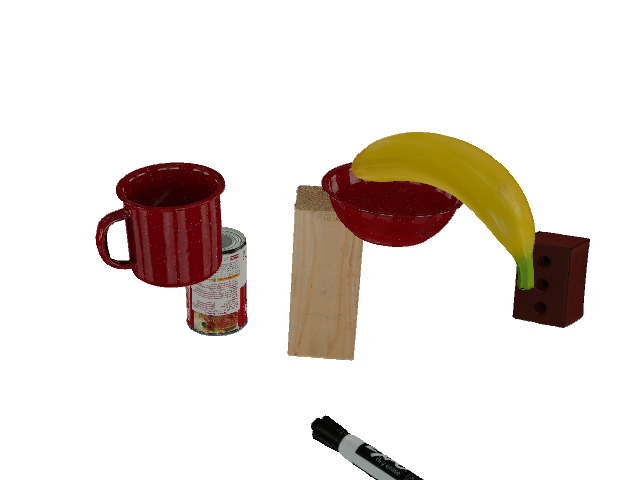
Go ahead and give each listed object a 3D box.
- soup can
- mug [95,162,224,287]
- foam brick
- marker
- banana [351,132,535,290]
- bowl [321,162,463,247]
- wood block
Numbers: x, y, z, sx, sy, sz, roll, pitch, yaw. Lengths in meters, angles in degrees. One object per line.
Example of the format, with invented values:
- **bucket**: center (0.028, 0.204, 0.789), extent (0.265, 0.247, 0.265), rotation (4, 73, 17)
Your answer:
- **soup can**: center (-0.114, 0.044, 1.168), extent (0.068, 0.102, 0.068), rotation (1, 25, -1)
- **mug**: center (-0.137, -0.009, 0.921), extent (0.117, 0.081, 0.093), rotation (-19, 33, -30)
- **foam brick**: center (0.214, 0.036, 0.991), extent (0.053, 0.078, 0.051), rotation (10, 17, 32)
- **marker**: center (0.041, 0.155, 0.727), extent (0.121, 0.020, 0.020), rotation (29, 16, 31)
- **banana**: center (0.089, -0.040, 0.763), extent (0.037, 0.070, 0.198), rotation (11, 20, -41)
- **bowl**: center (0.079, -0.036, 1.186), extent (0.162, 0.055, 0.162), rotation (3, 25, -2)
- **wood block**: center (0.007, 0.041, 1.389), extent (0.090, 0.206, 0.091), rotation (4, 23, 0)
